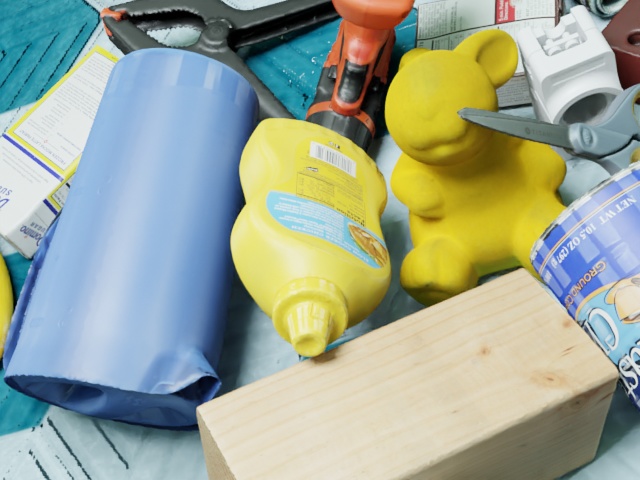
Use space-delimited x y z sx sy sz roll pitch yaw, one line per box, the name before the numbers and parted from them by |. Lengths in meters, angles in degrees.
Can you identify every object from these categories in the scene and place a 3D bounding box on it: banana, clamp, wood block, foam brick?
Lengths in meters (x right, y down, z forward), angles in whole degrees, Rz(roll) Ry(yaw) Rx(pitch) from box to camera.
banana | -0.286 0.024 0.858 0.198 0.037 0.069 39 96 38
clamp | -0.074 -0.166 0.873 0.210 0.036 0.164 19 62 13
wood block | 0.047 0.107 0.586 0.205 0.091 0.090 -22 49 -17
foam brick | 0.235 -0.139 0.743 0.053 0.051 0.078 30 72 35

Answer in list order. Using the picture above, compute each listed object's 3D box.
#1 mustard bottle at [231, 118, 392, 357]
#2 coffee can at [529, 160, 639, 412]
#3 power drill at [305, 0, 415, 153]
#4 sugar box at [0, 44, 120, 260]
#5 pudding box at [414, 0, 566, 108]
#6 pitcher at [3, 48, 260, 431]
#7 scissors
mustard bottle | -0.004 0.001 0.632 0.058 0.096 0.191 -55 18 29
coffee can | 0.197 0.038 0.583 0.103 0.102 0.140 -32 67 -1
power drill | 0.025 -0.127 0.736 0.057 0.188 0.184 15 61 -1
sugar box | -0.213 -0.075 0.889 0.093 0.048 0.176 35 78 35
pudding box | 0.127 -0.142 0.799 0.114 0.039 0.090 -6 56 21
pitcher | -0.124 0.000 0.721 0.149 0.145 0.243 13 70 -6
scissors | 0.164 -0.075 0.649 0.016 0.201 0.096 -23 50 52
